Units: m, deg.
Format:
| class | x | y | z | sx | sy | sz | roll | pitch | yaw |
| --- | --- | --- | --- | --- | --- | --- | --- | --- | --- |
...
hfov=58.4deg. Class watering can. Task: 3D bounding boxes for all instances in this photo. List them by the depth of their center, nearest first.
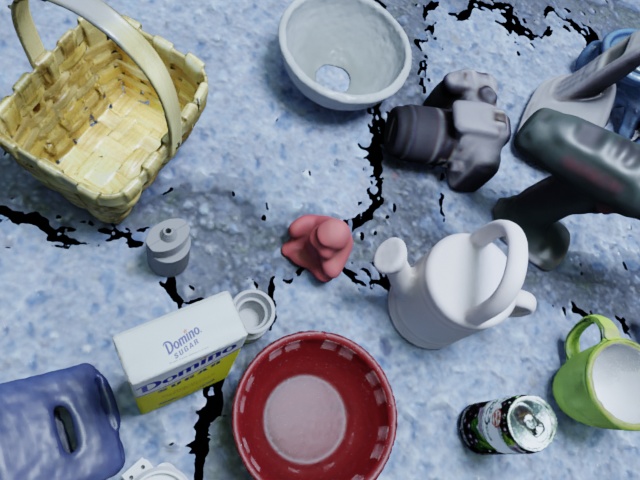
| class | x | y | z | sx | sy | sz | roll | pitch | yaw |
| --- | --- | --- | --- | --- | --- | --- | --- | --- | --- |
| watering can | 0.140 | 0.045 | 0.578 | 0.173 | 0.194 | 0.101 | -5 | 71 | -17 |

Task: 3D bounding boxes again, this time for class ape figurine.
| class | x | y | z | sx | sy | sz | roll | pitch | yaw |
| --- | --- | --- | --- | --- | --- | --- | --- | --- | --- |
| ape figurine | 0.006 | 0.002 | 0.614 | 0.076 | 0.092 | 0.078 | -12 | 73 | -19 |

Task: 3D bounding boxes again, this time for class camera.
| class | x | y | z | sx | sy | sz | roll | pitch | yaw |
| --- | --- | --- | --- | --- | --- | --- | --- | --- | --- |
| camera | 0.154 | -0.146 | 0.706 | 0.137 | 0.100 | 0.143 | 5 | 68 | -13 |

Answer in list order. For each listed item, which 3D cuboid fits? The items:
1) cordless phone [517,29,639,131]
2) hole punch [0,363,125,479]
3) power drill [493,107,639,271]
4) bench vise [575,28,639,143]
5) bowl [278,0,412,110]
| class | x | y | z | sx | sy | sz | roll | pitch | yaw |
| --- | --- | --- | --- | --- | --- | --- | --- | --- | --- |
| cordless phone | 0.342 | -0.182 | 0.725 | 0.094 | 0.185 | 0.148 | 28 | 65 | -3 |
| hole punch | -0.224 | 0.163 | 0.490 | 0.101 | 0.091 | 0.108 | -18 | 75 | -21 |
| power drill | 0.300 | -0.042 | 0.647 | 0.229 | 0.208 | 0.076 | 36 | 65 | 1 |
| bench vise | 0.473 | -0.229 | 0.759 | 0.207 | 0.219 | 0.122 | 44 | 65 | 4 |
| bowl | 0.024 | -0.223 | 0.714 | 0.168 | 0.074 | 0.167 | 5 | 68 | -13 |
